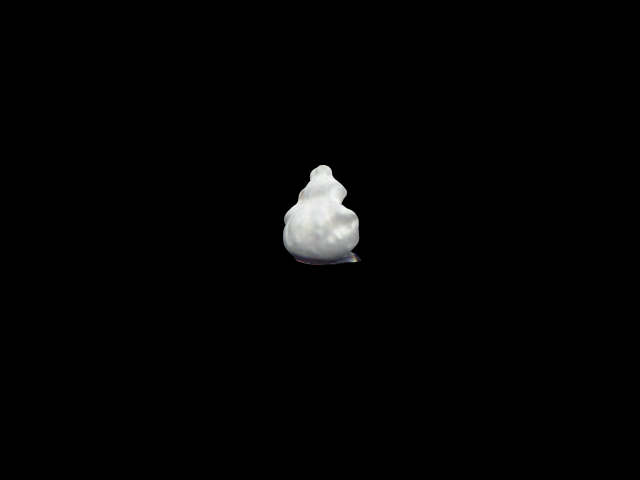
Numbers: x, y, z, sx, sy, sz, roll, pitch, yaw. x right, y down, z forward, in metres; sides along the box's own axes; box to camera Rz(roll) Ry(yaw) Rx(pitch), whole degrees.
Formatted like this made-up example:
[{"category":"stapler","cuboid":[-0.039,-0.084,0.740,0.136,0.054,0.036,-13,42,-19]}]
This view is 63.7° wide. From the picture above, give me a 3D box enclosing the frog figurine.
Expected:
[{"category":"frog figurine","cuboid":[0.003,-0.043,0.850,0.123,0.158,0.138,-9,13,-43]}]
